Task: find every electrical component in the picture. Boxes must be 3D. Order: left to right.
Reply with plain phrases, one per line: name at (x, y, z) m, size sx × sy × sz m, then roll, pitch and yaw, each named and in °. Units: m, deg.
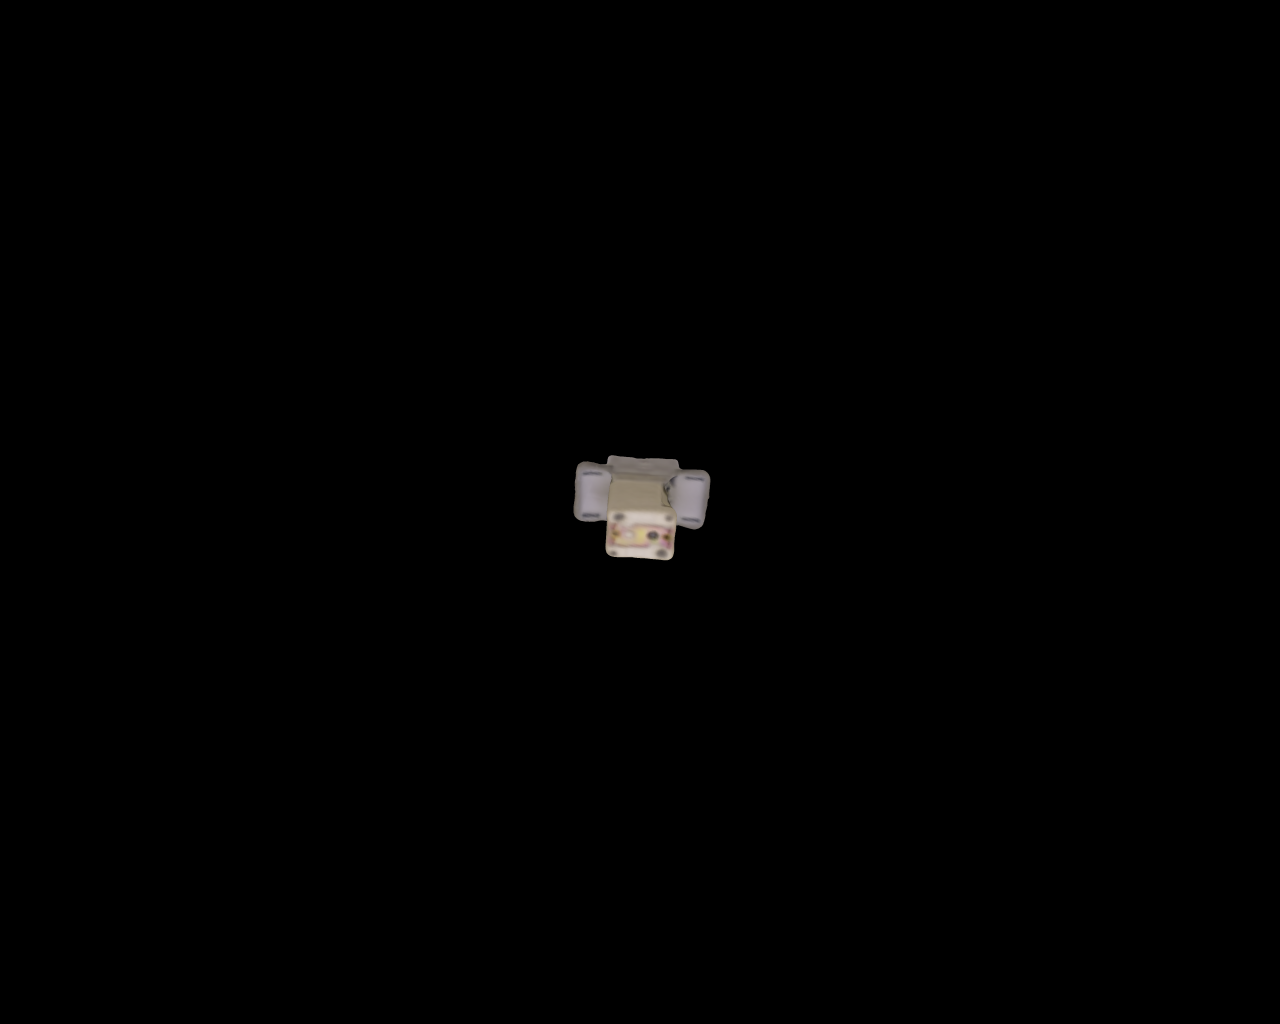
electrical component at (0.001, -0.003, 0.650) m, size 0.081 × 0.042 × 0.064 m, roll 3°, pitch 35°, yaw -2°
